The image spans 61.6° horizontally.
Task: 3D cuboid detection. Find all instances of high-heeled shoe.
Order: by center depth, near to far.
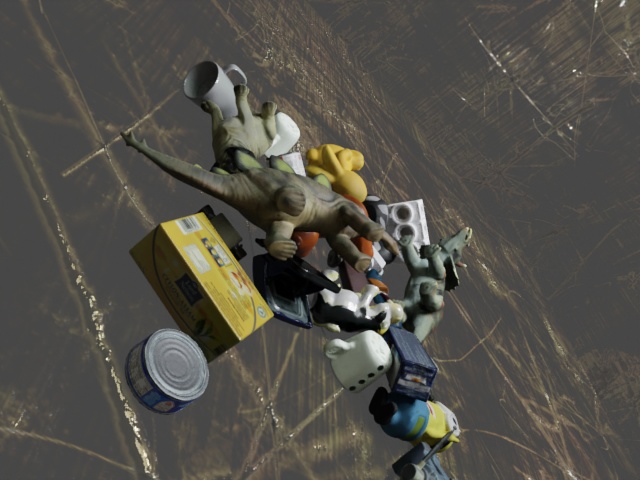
[{"bbox_3d":[0.116,-0.030,1.323,0.145,0.086,0.249,-13,44,-31],"label":"high-heeled shoe"}]

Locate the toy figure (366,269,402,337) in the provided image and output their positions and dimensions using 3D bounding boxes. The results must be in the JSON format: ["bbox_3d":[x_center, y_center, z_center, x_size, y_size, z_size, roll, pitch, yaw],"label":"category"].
[{"bbox_3d":[0.120,0.121,1.086,0.057,0.064,0.154,31,30,-47],"label":"toy figure"}]

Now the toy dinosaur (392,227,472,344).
[{"bbox_3d":[0.237,0.128,1.208,0.192,0.131,0.405,54,47,-39],"label":"toy dinosaur"}]

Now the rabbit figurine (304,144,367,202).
[{"bbox_3d":[0.045,-0.150,1.214,0.162,0.122,0.173,33,18,-44],"label":"rabbit figurine"}]

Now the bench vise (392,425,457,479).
[{"bbox_3d":[0.203,0.407,0.755,0.223,0.129,0.241,61,-4,-34],"label":"bench vise"}]

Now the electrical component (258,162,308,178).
[{"bbox_3d":[-0.073,-0.134,1.100,0.119,0.048,0.075,33,30,-42],"label":"electrical component"}]

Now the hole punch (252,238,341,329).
[{"bbox_3d":[-0.048,0.070,0.842,0.142,0.092,0.116,27,9,-42],"label":"hole punch"}]

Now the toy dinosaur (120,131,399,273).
[{"bbox_3d":[-0.063,-0.059,0.818,0.471,0.105,0.199,20,19,-30],"label":"toy dinosaur"}]

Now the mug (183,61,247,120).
[{"bbox_3d":[-0.189,-0.286,1.030,0.081,0.109,0.107,60,10,29],"label":"mug"}]

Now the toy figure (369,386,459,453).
[{"bbox_3d":[0.154,0.297,0.891,0.180,0.089,0.082,26,44,-32],"label":"toy figure"}]

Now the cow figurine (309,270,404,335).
[{"bbox_3d":[0.063,0.125,0.915,0.167,0.068,0.098,21,51,-8],"label":"cow figurine"}]

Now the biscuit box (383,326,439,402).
[{"bbox_3d":[0.147,0.206,0.926,0.063,0.059,0.203,16,6,-1],"label":"biscuit box"}]

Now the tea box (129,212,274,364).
[{"bbox_3d":[-0.146,0.056,0.674,0.169,0.068,0.098,57,24,4],"label":"tea box"}]

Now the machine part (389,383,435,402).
[{"bbox_3d":[0.173,0.274,1.014,0.138,0.039,0.084,18,50,-56],"label":"machine part"}]

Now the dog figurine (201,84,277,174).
[{"bbox_3d":[-0.134,-0.158,0.983,0.172,0.121,0.190,18,56,-49],"label":"dog figurine"}]

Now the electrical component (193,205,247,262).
[{"bbox_3d":[-0.150,0.001,0.780,0.102,0.045,0.078,48,52,-7],"label":"electrical component"}]

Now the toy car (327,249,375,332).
[{"bbox_3d":[0.068,0.095,1.041,0.089,0.053,0.202,11,41,-29],"label":"toy car"}]

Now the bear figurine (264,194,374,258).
[{"bbox_3d":[-0.003,-0.007,0.986,0.196,0.131,0.120,-27,40,-31],"label":"bear figurine"}]
